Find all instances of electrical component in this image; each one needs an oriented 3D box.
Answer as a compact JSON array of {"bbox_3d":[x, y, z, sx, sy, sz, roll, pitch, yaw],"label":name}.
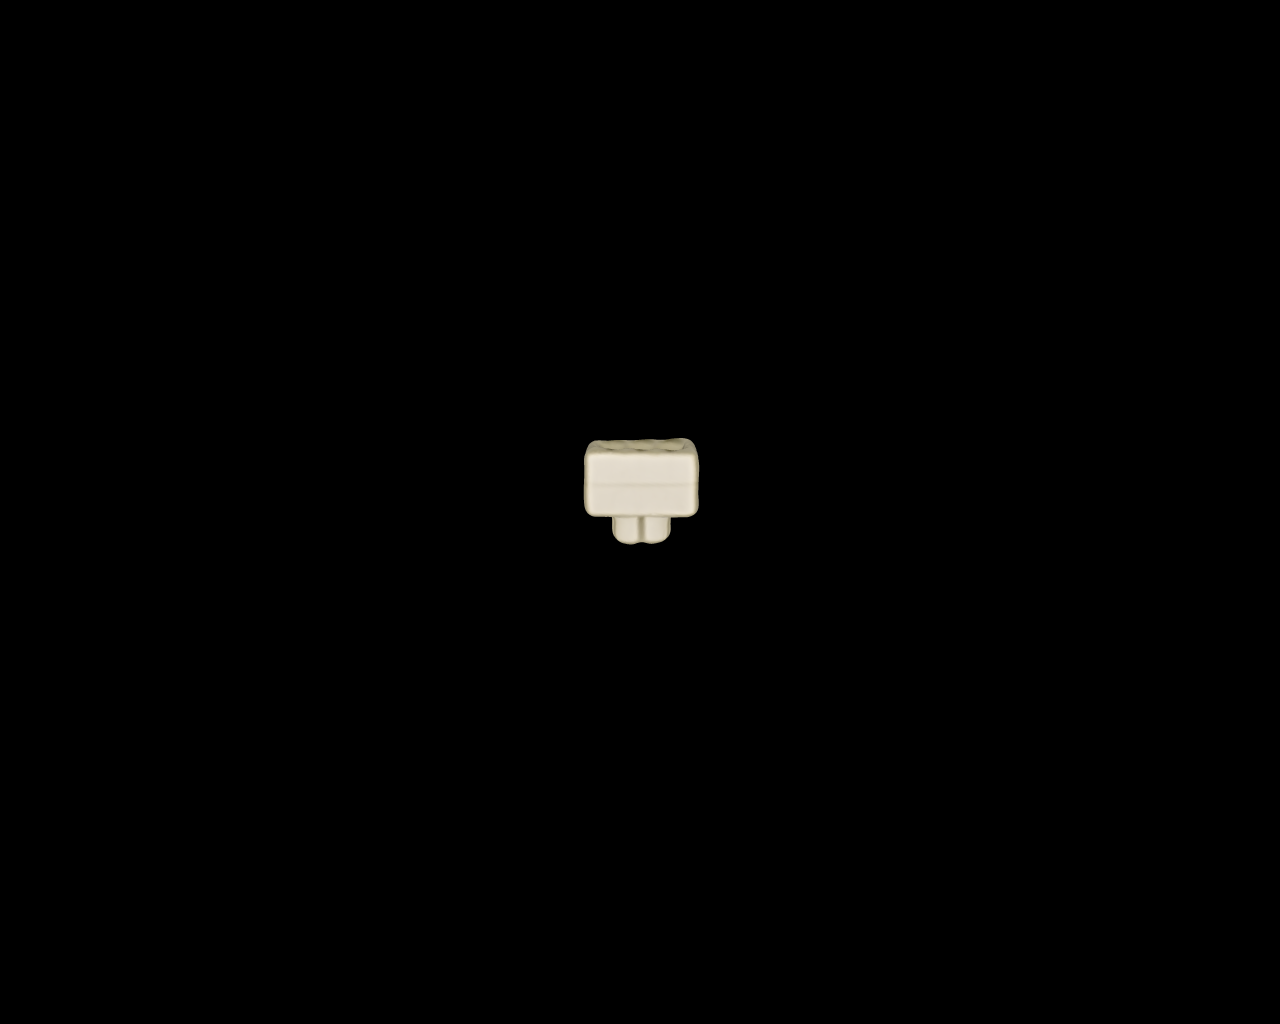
[{"bbox_3d":[0.001,-0.003,0.650,0.066,0.076,0.047,0,13,0],"label":"electrical component"}]
